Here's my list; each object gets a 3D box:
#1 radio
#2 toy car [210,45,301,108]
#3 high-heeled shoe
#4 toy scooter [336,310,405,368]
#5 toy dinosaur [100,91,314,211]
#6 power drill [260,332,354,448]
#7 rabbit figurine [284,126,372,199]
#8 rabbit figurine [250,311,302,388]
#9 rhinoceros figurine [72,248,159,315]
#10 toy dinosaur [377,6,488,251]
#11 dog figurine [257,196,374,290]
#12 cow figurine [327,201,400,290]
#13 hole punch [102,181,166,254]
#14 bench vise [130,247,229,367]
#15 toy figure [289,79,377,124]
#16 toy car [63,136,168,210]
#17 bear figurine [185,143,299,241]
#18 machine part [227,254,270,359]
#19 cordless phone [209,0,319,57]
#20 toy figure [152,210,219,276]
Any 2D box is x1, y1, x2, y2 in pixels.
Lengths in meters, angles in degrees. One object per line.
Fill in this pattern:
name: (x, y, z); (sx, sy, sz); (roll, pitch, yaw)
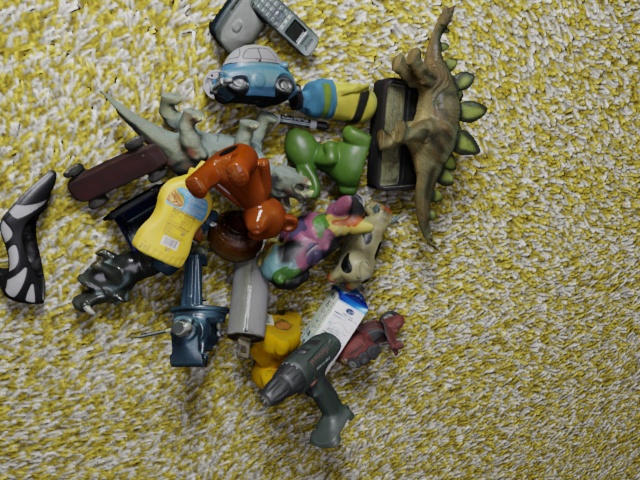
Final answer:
radio: (0.175, -0.219, 1.135); (0.131, 0.073, 0.229); (0, 103, -15)
toy car: (-0.122, -0.303, 0.988); (0.161, 0.109, 0.102); (-4, 90, -32)
high-heeled shoe: (-0.521, 0.003, 0.998); (0.145, 0.086, 0.248); (38, 95, -23)
toy scooter: (0.120, 0.231, 1.192); (0.184, 0.135, 0.075); (-32, 110, -5)
toy dinosaur: (-0.208, -0.161, 1.026); (0.405, 0.131, 0.192); (12, 116, -6)
power drill: (-0.018, 0.309, 1.066); (0.232, 0.086, 0.207); (-45, 115, -47)
rabbit figurine: (0.006, -0.164, 1.098); (0.170, 0.121, 0.159); (17, 100, 2)
rabbit figurine: (-0.095, 0.253, 1.145); (0.122, 0.163, 0.173); (6, 119, -28)
rhinoceros figurine: (-0.399, 0.071, 1.053); (0.190, 0.073, 0.112); (-31, 119, -8)
toy dinosaur: (0.222, -0.209, 1.061); (0.198, 0.105, 0.470); (4, 105, -21)
dog figurine: (-0.002, -0.003, 1.056); (0.108, 0.219, 0.191); (50, 43, -13)
cow figurine: (0.095, 0.002, 1.133); (0.085, 0.127, 0.195); (31, 62, -21)
hole punch: (-0.331, -0.044, 1.016); (0.142, 0.116, 0.092); (-35, 109, -8)
bench vise: (-0.247, 0.126, 1.052); (0.129, 0.223, 0.240); (-5, 75, 14)
toy figure: (0.027, -0.278, 1.080); (0.180, 0.082, 0.089); (-8, 122, -21)
toy car: (-0.375, -0.126, 0.995); (0.202, 0.053, 0.089); (-23, 119, 12)
bear figurine: (-0.128, -0.064, 0.944); (0.120, 0.132, 0.195); (-11, 119, 21)
machine part: (-0.141, 0.116, 1.083); (0.079, 0.079, 0.243); (9, 64, -17)
cordless phone: (-0.104, -0.390, 1.018); (0.184, 0.089, 0.146); (36, 91, -24)
toy figure: (-0.255, -0.001, 1.024); (0.154, 0.064, 0.057); (-52, 150, -3)
